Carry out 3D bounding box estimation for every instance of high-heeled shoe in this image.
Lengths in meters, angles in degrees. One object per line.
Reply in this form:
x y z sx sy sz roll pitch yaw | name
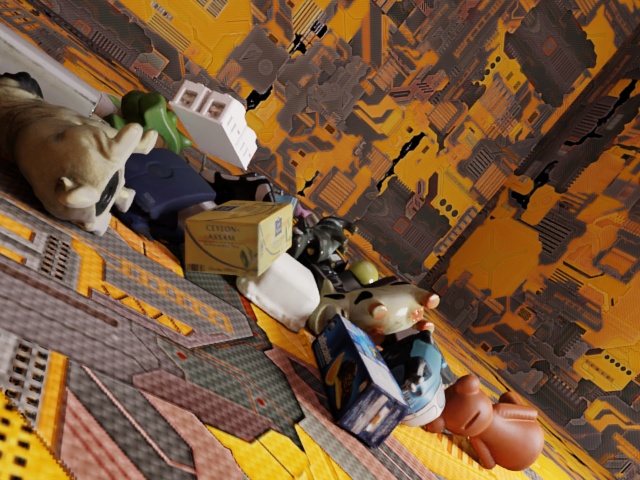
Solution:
-0.150 -0.051 0.880 0.249 0.145 0.086 -123 -162 -53 | high-heeled shoe

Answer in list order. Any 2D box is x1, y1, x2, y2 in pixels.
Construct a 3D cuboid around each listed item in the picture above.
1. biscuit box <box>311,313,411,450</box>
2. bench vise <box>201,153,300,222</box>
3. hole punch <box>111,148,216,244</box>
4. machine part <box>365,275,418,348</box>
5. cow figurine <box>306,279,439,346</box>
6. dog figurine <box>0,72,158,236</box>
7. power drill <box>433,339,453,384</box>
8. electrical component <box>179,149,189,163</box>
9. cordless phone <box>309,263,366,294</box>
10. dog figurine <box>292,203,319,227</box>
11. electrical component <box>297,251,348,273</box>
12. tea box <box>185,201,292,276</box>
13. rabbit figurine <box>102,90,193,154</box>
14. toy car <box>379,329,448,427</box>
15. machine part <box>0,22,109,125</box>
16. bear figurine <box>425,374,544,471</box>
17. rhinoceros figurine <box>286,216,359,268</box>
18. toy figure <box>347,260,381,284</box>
0.042 0.161 0.654 0.059 0.063 0.203 38 5 -15 | biscuit box
-0.155 -0.079 1.072 0.241 0.128 0.223 20 11 14 | bench vise
-0.211 -0.063 0.683 0.142 0.092 0.115 45 11 19 | hole punch
0.133 0.150 0.970 0.179 0.056 0.179 162 -91 -81 | machine part
0.070 0.106 0.834 0.195 0.085 0.127 -7 17 -24 | cow figurine
-0.280 -0.095 0.524 0.190 0.121 0.172 24 5 -10 | dog figurine
0.197 0.211 1.226 0.231 0.086 0.207 48 7 -27 | power drill
-0.302 -0.160 1.093 0.078 0.045 0.102 69 14 10 | electrical component
-0.013 0.086 0.932 0.184 0.088 0.147 23 14 -31 | cordless phone
-0.013 0.007 1.333 0.192 0.108 0.219 42 4 36 | dog figurine
-0.025 0.027 1.111 0.115 0.058 0.134 -2 39 -45 | electrical component
-0.100 -0.008 0.707 0.098 0.068 0.169 4 13 8 | tea box
-0.300 -0.205 0.959 0.159 0.121 0.170 46 10 -44 | rabbit figurine
0.127 0.198 0.735 0.103 0.109 0.161 57 14 -3 | toy car
-0.410 -0.233 0.774 0.243 0.079 0.079 34 7 -35 | machine part
0.246 0.274 0.835 0.196 0.120 0.132 33 3 -13 | bear figurine
-0.002 -0.003 1.044 0.112 0.073 0.190 36 29 14 | rhinoceros figurine
0.091 0.090 1.149 0.082 0.089 0.180 18 -2 18 | toy figure
